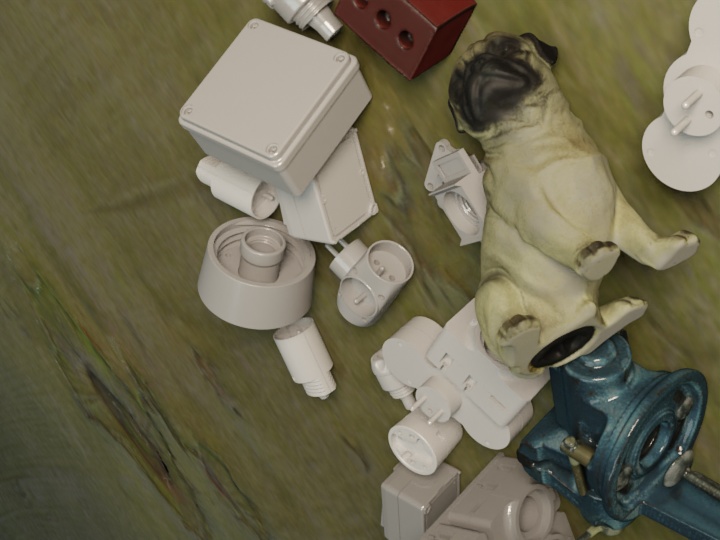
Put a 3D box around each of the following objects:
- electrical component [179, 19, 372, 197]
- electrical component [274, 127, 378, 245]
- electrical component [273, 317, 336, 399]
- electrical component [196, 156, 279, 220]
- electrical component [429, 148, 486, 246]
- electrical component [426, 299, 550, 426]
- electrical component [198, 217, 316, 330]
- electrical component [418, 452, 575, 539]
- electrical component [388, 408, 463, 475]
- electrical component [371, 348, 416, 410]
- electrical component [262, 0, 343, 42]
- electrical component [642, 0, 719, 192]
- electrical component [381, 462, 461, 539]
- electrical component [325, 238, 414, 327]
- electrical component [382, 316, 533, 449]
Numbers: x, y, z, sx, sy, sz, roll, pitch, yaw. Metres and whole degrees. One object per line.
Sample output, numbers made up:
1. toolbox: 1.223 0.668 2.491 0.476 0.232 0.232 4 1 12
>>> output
1. electrical component: -0.066 -0.128 0.841 0.109 0.108 0.056 27 164 29
2. electrical component: -0.036 -0.078 0.896 0.061 0.062 0.096 11 128 41
3. electrical component: -0.050 0.092 1.069 0.043 0.043 0.081 -2 119 47
4. electrical component: -0.115 -0.082 0.992 0.081 0.043 0.043 27 137 29
5. electrical component: 0.093 -0.055 0.777 0.081 0.064 0.042 57 157 -8
6. electrical component: 0.109 0.073 0.879 0.089 0.050 0.055 43 143 12
7. electrical component: -0.092 -0.004 0.983 0.108 0.108 0.060 34 134 22
8. electrical component: 0.108 0.257 0.919 0.060 0.186 0.105 0 120 46
9. electrical component: 0.062 0.154 0.998 0.055 0.047 0.055 27 137 29
10. electrical component: 0.036 0.102 0.994 0.035 0.035 0.061 -4 119 48
11. electrical component: -0.040 -0.202 0.814 0.062 0.048 0.048 47 143 -5
12. electrical component: 0.200 -0.101 0.620 0.052 0.074 0.138 34 140 22
13. electrical component: 0.058 0.233 1.056 0.061 0.062 0.096 24 135 32
14. electrical component: 0.000 0.000 0.938 0.079 0.044 0.077 46 143 9
15. electrical component: 0.073 0.105 0.924 0.138 0.074 0.052 37 141 19
